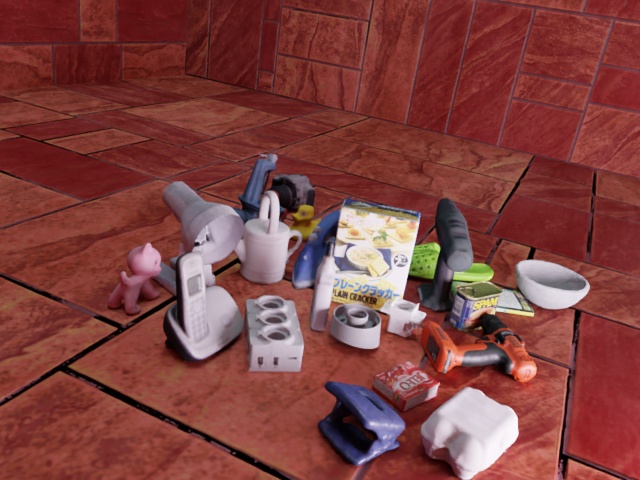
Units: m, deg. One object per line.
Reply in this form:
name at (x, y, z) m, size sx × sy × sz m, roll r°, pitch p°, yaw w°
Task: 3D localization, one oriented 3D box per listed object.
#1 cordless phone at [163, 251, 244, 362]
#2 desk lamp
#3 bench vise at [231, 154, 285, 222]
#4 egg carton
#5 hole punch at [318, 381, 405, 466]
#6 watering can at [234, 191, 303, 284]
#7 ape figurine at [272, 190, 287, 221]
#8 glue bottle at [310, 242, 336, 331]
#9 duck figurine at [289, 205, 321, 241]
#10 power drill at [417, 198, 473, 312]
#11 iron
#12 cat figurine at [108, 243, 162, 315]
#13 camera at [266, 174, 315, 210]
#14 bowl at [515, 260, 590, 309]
cordless phone at (-0.194, 0.098, 0.973) m, size 0.094 × 0.185 × 0.148 m, roll 19°, pitch 25°, yaw 22°
desk lamp at (-0.254, 0.003, 1.136) m, size 0.202 × 0.213 × 0.118 m, roll 27°, pitch 29°, yaw 36°
bench vise at (-0.157, -0.093, 1.385) m, size 0.121 × 0.220 × 0.208 m, roll 16°, pitch 24°, yaw 17°
egg carton at (0.223, 0.282, 0.846) m, size 0.107 × 0.069 × 0.151 m, roll 26°, pitch 29°, yaw 35°
hole punch at (0.062, 0.251, 0.832) m, size 0.101 × 0.091 × 0.108 m, roll -10°, pitch 29°, yaw -37°
watering can at (-0.123, -0.011, 1.240) m, size 0.173 × 0.194 × 0.100 m, roll -11°, pitch 30°, yaw -39°
ape figurine at (-0.129, -0.090, 1.552) m, size 0.077 × 0.092 × 0.076 m, roll 22°, pitch 26°, yaw 27°
glue bottle at (0.009, 0.083, 1.096) m, size 0.037 × 0.173 × 0.078 m, roll 7°, pitch 23°, yaw -3°
duck figurine at (-0.036, -0.050, 1.501) m, size 0.105 × 0.086 × 0.077 m, roll -8°, pitch 28°, yaw -34°
power drill at (0.272, 0.037, 1.254) m, size 0.075 × 0.208 × 0.229 m, roll 7°, pitch 23°, yaw -4°
iron at (0.012, 0.005, 1.320) m, size 0.118 × 0.141 × 0.259 m, roll 18°, pitch 25°, yaw 20°
cat figurine at (-0.346, 0.061, 1.091) m, size 0.067 × 0.118 × 0.128 m, roll 13°, pitch 24°, yaw 10°
camera at (-0.102, -0.143, 1.672) m, size 0.137 × 0.101 × 0.142 m, roll -14°, pitch 32°, yaw -43°
bowl at (0.533, 0.114, 1.341) m, size 0.167 × 0.075 × 0.167 m, roll 8°, pitch 23°, yaw -3°
